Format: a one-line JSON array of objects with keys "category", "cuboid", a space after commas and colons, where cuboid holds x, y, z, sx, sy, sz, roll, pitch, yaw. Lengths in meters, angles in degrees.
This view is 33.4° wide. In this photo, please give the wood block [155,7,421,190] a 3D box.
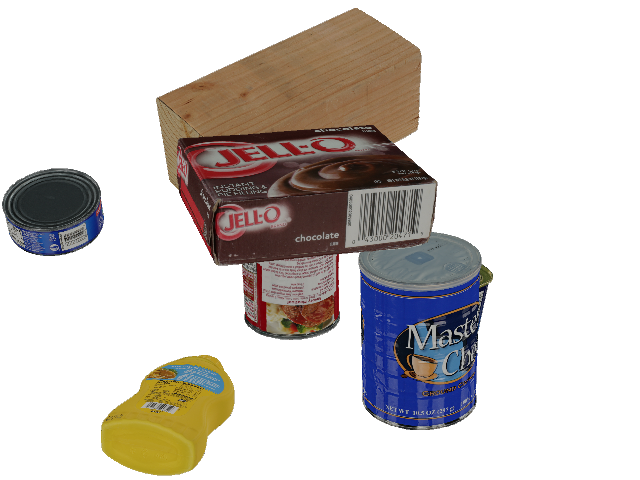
[{"category": "wood block", "cuboid": [-0.022, -0.105, 0.896, 0.205, 0.091, 0.090, -29, 50, -25]}]

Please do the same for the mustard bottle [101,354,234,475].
[{"category": "mustard bottle", "cuboid": [-0.139, 0.163, 1.072, 0.096, 0.058, 0.191, 7, 20, 12]}]

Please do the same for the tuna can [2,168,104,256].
[{"category": "tuna can", "cuboid": [-0.237, -0.025, 0.951, 0.086, 0.034, 0.086, 0, 41, 0]}]

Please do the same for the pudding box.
[{"category": "pudding box", "cuboid": [-0.010, -0.026, 0.540, 0.113, 0.039, 0.090, -4, 26, -18]}]

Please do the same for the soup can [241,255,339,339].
[{"category": "soup can", "cuboid": [-0.021, 0.008, 0.735, 0.068, 0.102, 0.068, -1, 23, 0]}]

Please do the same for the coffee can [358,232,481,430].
[{"category": "coffee can", "cuboid": [0.085, 0.076, 0.920, 0.103, 0.140, 0.103, -2, 25, 1]}]

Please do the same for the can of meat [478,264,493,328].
[{"category": "can of meat", "cuboid": [0.147, 0.059, 1.246, 0.057, 0.084, 0.102, -19, 41, -33]}]
